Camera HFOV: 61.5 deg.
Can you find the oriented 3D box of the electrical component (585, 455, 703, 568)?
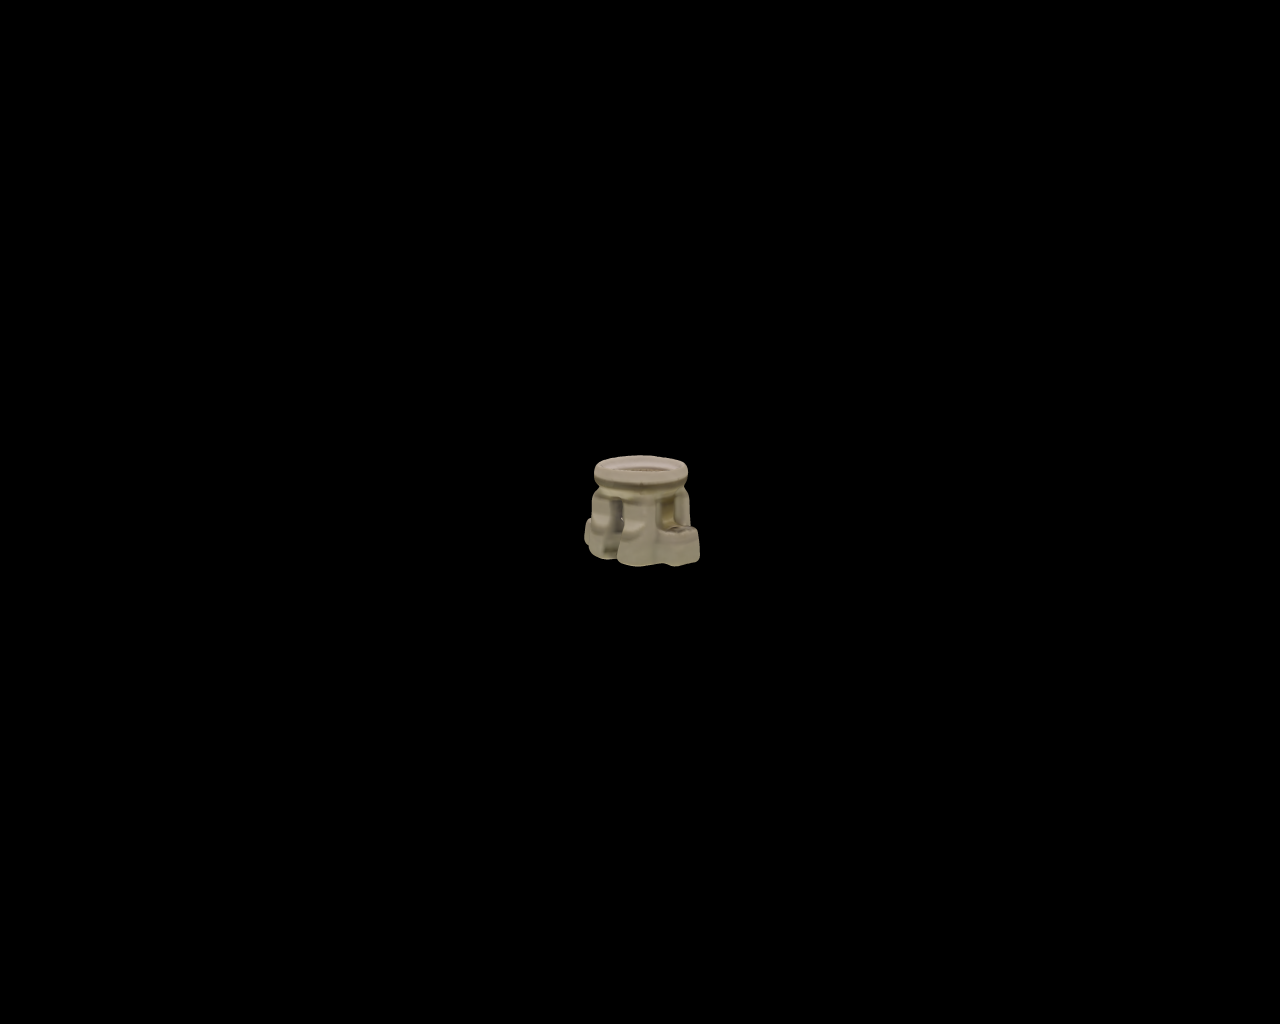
[{"bbox_3d":[0.001,-0.003,0.650,0.078,0.057,0.058,11,17,42],"label":"electrical component"}]
